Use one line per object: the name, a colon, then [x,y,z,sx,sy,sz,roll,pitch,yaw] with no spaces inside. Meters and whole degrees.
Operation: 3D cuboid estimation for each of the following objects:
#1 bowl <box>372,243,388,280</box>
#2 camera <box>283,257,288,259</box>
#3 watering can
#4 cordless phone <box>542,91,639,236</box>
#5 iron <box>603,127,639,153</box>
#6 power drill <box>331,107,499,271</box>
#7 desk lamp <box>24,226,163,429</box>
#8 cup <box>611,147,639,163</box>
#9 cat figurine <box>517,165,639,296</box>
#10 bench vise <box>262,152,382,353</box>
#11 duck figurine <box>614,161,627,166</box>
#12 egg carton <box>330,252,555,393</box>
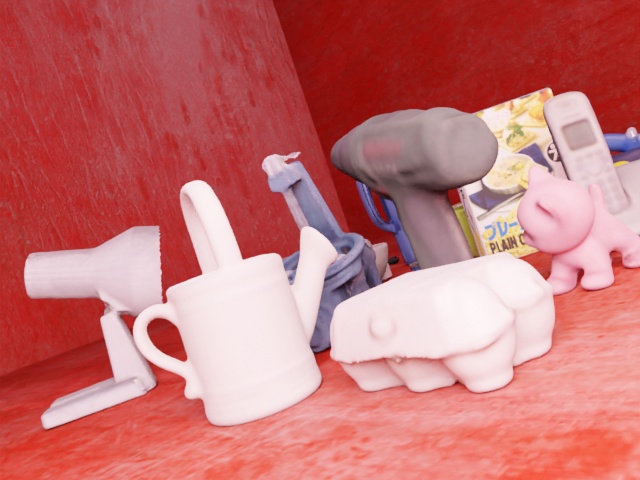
bowl: [0.048,0.064,0.989,0.167,0.075,0.167,-18,0,0]
camera: [-0.042,0.080,1.190,0.136,0.101,0.143,-18,0,7]
watering can: [-0.069,0.042,0.484,0.173,0.194,0.100,-19,1,-40]
cordless phone: [0.337,-0.090,0.642,0.147,0.185,0.094,-18,0,0]
iron: [0.479,-0.115,0.947,0.119,0.141,0.257,-19,0,-34]
power drill: [0.084,-0.017,0.511,0.076,0.208,0.229,-19,0,-20]
desk lamp: [-0.279,0.101,0.744,0.203,0.213,0.117,-19,0,-17]
cup: [0.462,-0.085,0.849,0.091,0.095,0.118,-18,0,-4]
cat figurine: [0.226,-0.017,0.512,0.128,0.118,0.067,-19,1,-35]
bench vise: [-0.005,0.006,0.684,0.121,0.220,0.208,-18,0,9]
duck figurine: [0.416,-0.064,0.774,0.077,0.086,0.105,-18,0,11]
egg carton: [0.078,0.059,0.393,0.107,0.069,0.150,-19,0,-41]
